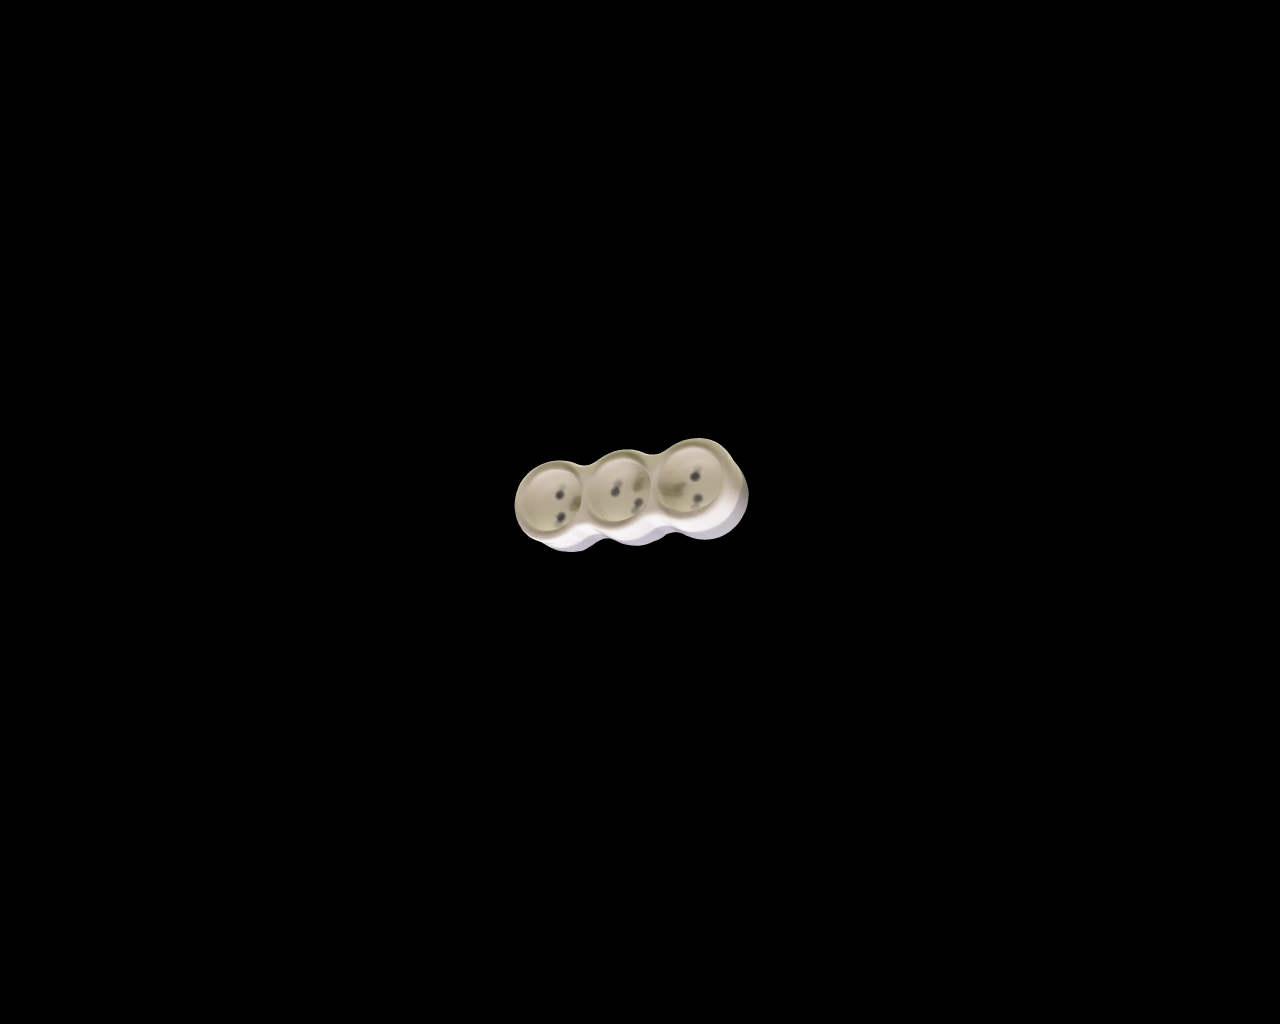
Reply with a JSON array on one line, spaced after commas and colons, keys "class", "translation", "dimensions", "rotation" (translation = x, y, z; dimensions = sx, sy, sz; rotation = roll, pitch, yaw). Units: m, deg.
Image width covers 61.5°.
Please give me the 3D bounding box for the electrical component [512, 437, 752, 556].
[{"class": "electrical component", "translation": [0.001, -0.003, 0.650], "dimensions": [0.138, 0.052, 0.073], "rotation": [-7, -19, 20]}]
